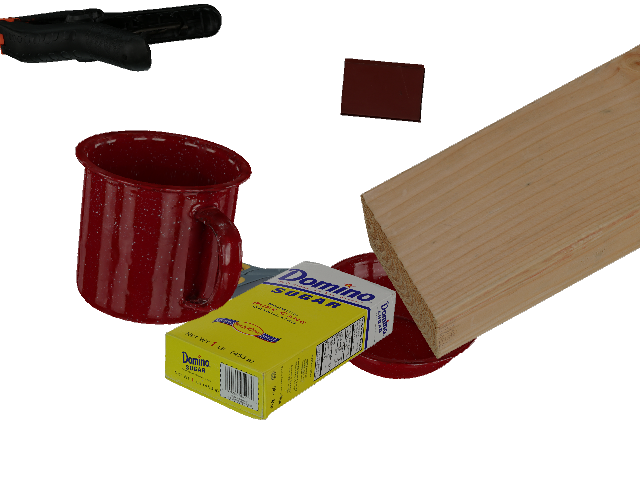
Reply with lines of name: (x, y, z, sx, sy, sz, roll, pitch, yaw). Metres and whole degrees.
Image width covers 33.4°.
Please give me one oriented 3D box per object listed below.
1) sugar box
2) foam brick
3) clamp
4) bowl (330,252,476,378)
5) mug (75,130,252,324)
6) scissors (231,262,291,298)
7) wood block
sugar box: (-0.026, 0.070, 0.816, 0.093, 0.048, 0.175, 19, 30, 30)
foam brick: (0.059, -0.143, 1.016, 0.078, 0.051, 0.053, 6, 14, 3)
clamp: (-0.162, -0.155, 0.797, 0.172, 0.039, 0.120, 11, 22, 29)
bowl: (0.070, 0.080, 1.014, 0.162, 0.055, 0.162, 3, 38, -2)
mug: (-0.081, -0.003, 0.572, 0.093, 0.081, 0.117, -11, 30, -43)
scissors: (-0.049, 0.044, 1.139, 0.202, 0.016, 0.096, 5, 21, 6)
wood block: (0.137, -0.025, 0.645, 0.206, 0.091, 0.090, -29, -21, -4)
